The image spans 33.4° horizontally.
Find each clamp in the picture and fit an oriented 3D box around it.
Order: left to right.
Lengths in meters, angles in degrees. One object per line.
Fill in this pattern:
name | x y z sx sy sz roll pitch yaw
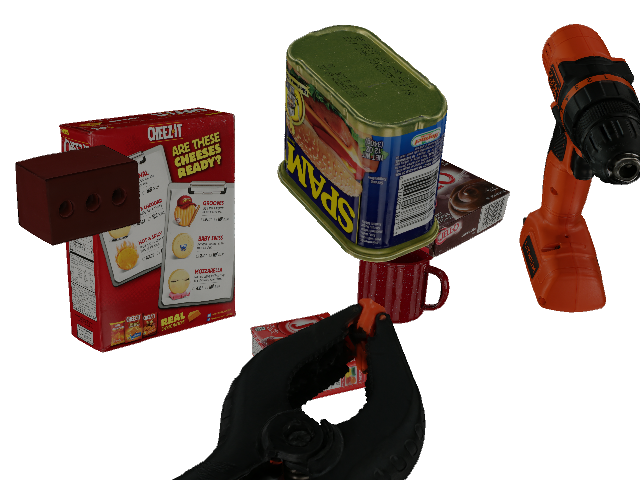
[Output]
clamp | -0.001 0.091 0.392 0.120 0.039 0.171 26 50 18

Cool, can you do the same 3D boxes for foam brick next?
foam brick | -0.183 -0.036 0.807 0.078 0.053 0.051 -18 30 -36

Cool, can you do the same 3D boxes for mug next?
mug | 0.097 0.048 1.262 0.117 0.081 0.093 14 25 23

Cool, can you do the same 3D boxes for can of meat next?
can of meat | 0.021 -0.053 0.562 0.057 0.084 0.102 -20 46 -24

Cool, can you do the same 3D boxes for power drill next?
power drill | 0.191 -0.041 0.778 0.057 0.188 0.184 2 36 0

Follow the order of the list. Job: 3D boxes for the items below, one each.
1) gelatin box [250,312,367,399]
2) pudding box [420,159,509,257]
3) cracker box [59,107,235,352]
gelatin box | -0.010 0.096 0.888 0.073 0.030 0.089 -10 27 -20
pudding box | 0.113 -0.034 1.035 0.113 0.039 0.090 -23 42 -40
cracker box | -0.166 -0.015 1.049 0.163 0.214 0.072 -13 20 -40
